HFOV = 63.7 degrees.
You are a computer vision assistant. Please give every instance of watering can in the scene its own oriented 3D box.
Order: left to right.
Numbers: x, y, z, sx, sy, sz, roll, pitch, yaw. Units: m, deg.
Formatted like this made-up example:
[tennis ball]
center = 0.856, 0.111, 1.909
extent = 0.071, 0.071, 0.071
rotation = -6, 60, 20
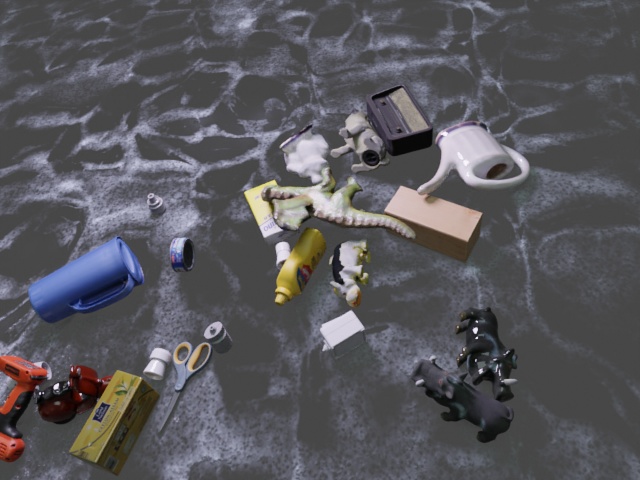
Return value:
[watering can]
center = 0.365, -0.203, 1.304
extent = 0.349, 0.101, 0.229
rotation = -8, 49, -19

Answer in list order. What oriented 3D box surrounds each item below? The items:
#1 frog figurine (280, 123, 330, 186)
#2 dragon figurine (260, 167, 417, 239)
[frog figurine]
center = -0.025, -0.222, 1.442
extent = 0.139, 0.121, 0.159
rotation = -35, 89, -26
[dragon figurine]
center = 0.004, -0.061, 1.215
extent = 0.245, 0.119, 0.415
rotation = -23, 36, -32
